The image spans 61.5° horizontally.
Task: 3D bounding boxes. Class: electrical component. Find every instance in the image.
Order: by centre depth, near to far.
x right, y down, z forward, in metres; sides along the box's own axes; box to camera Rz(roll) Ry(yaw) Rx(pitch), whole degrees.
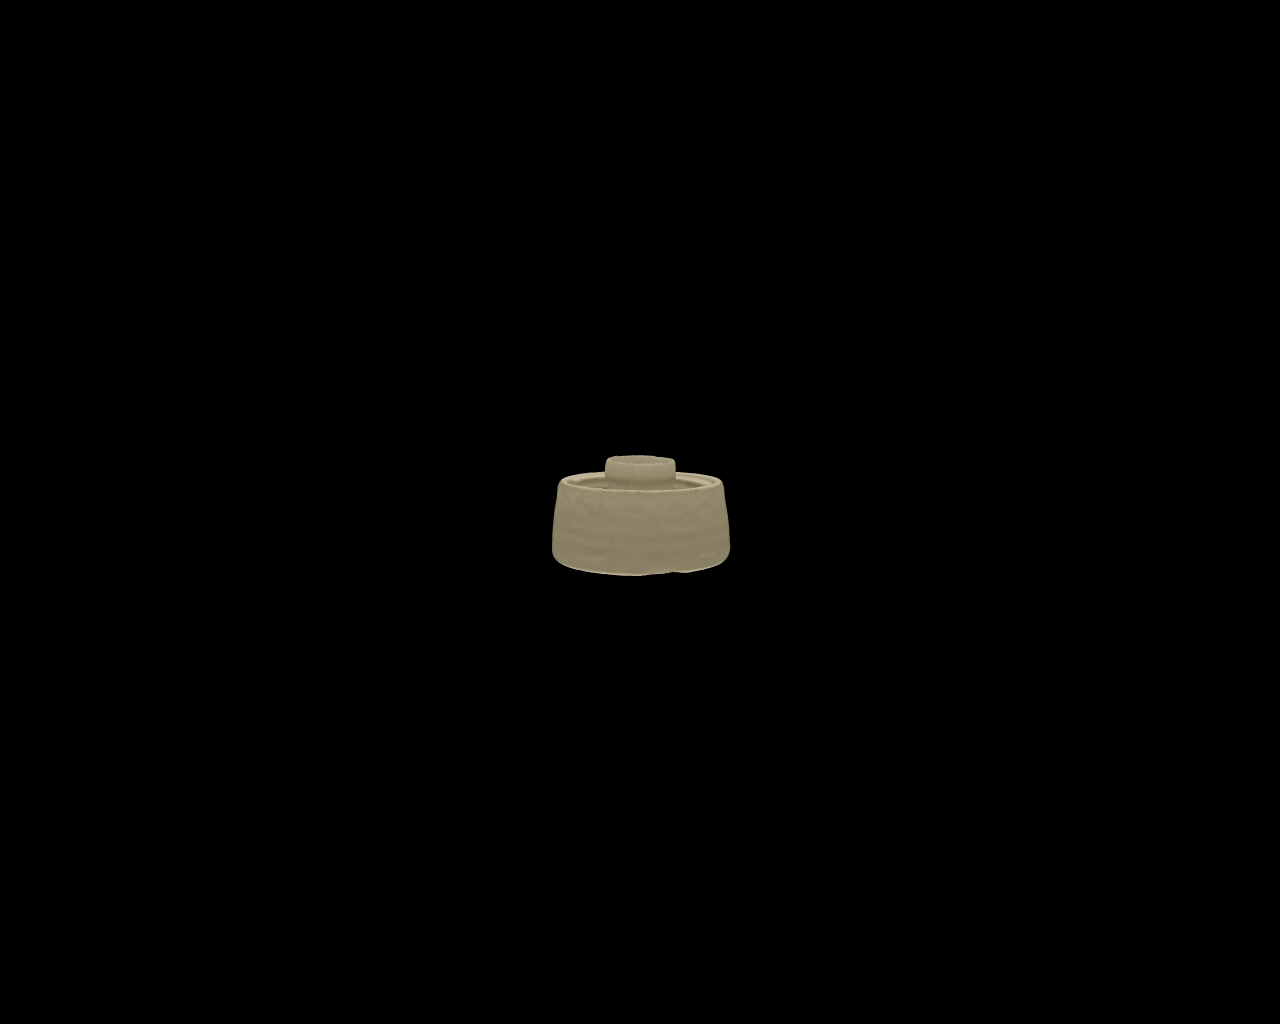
[{"bbox_3d":[0.001,-0.003,0.650,0.108,0.060,0.108,0,10,0],"label":"electrical component"}]
